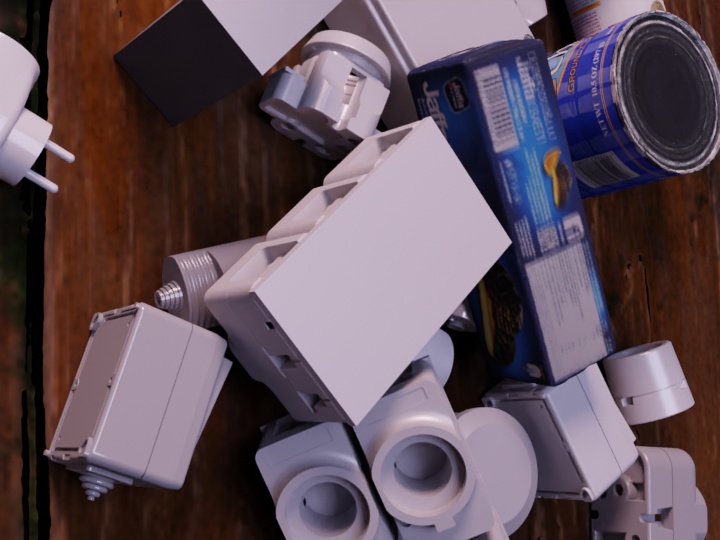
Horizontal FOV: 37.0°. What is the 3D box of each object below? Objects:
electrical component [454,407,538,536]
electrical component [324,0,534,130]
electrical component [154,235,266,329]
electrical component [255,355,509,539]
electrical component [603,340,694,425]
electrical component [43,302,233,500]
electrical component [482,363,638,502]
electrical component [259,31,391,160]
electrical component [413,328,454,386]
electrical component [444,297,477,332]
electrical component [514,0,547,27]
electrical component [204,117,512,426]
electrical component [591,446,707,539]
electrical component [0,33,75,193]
[{"bbox_3d":[0.067,0.126,0.667,0.080,0.051,0.080,6,79,-34],"label":"electrical component"},{"bbox_3d":[0.044,-0.159,0.695,0.109,0.056,0.108,-39,104,-32],"label":"electrical component"},{"bbox_3d":[-0.075,0.008,0.594,0.081,0.043,0.043,-14,91,-35],"label":"electrical component"},{"bbox_3d":[0.028,0.157,0.598,0.105,0.060,0.186,-23,97,4],"label":"electrical component"},{"bbox_3d":[0.204,0.080,0.768,0.055,0.055,0.047,-16,88,-35],"label":"electrical component"},{"bbox_3d":[-0.112,0.073,0.547,0.061,0.062,0.096,26,69,-29],"label":"electrical component"},{"bbox_3d":[0.132,0.096,0.710,0.061,0.062,0.096,-32,101,-34],"label":"electrical component"},{"bbox_3d":[-0.015,-0.105,0.646,0.078,0.058,0.057,30,70,-26],"label":"electrical component"},{"bbox_3d":[0.010,0.064,0.644,0.077,0.043,0.079,19,73,-30],"label":"electrical component"},{"bbox_3d":[0.071,0.007,0.696,0.044,0.044,0.065,26,73,-29],"label":"electrical component"},{"bbox_3d":[0.104,-0.209,0.752,0.079,0.043,0.077,-37,103,-36],"label":"electrical component"},{"bbox_3d":[0.000,0.000,0.581,0.150,0.062,0.089,-47,112,-31],"label":"electrical component"},{"bbox_3d":[0.201,0.172,0.750,0.059,0.054,0.095,9,78,-33],"label":"electrical component"},{"bbox_3d":[-0.181,-0.068,0.534,0.079,0.043,0.077,33,65,-26],"label":"electrical component"}]
